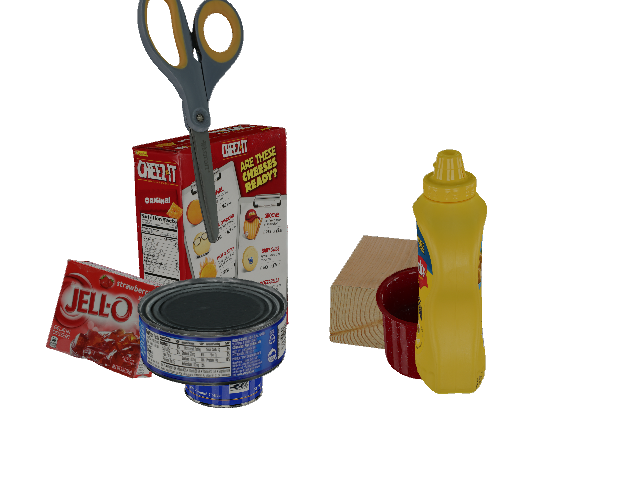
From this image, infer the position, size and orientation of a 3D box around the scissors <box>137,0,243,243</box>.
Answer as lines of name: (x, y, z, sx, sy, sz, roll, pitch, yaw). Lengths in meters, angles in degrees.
scissors: (-0.083, -0.106, 0.835, 0.096, 0.202, 0.016, -22, 3, -33)

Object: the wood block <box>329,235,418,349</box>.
wood block: (0.082, 0.071, 1.548, 0.091, 0.090, 0.206, 6, 21, 13)

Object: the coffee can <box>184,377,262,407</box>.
coffee can: (-0.123, 0.129, 1.371, 0.103, 0.140, 0.103, 3, 18, -1)

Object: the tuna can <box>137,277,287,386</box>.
tuna can: (-0.062, 0.051, 0.616, 0.086, 0.034, 0.086, 1, 18, 0)

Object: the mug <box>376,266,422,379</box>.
mug: (0.110, 0.092, 1.075, 0.093, 0.081, 0.117, -20, 39, -18)

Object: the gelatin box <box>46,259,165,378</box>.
gelatin box: (-0.166, 0.060, 0.836, 0.089, 0.073, 0.030, 16, 2, 24)

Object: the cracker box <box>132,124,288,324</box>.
cracker box: (-0.106, 0.001, 1.065, 0.072, 0.214, 0.163, 9, 17, 34)

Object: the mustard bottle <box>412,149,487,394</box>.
mustard bottle: (0.103, 0.020, 0.852, 0.058, 0.192, 0.096, -1, 25, 3)
